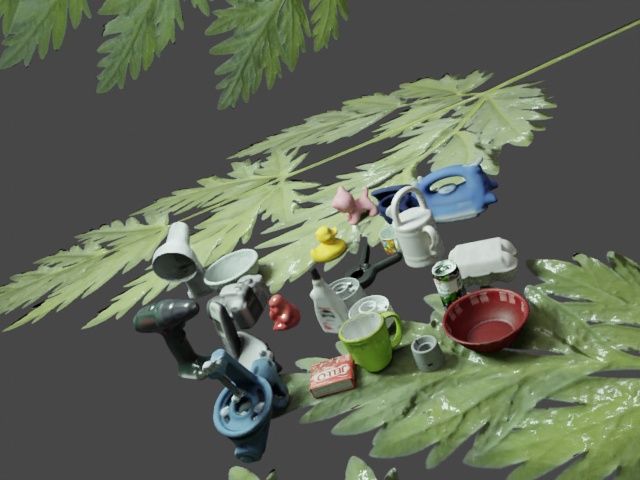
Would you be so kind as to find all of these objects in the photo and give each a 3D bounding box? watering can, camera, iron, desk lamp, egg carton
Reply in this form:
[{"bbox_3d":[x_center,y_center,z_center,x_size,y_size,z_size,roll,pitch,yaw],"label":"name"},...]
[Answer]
[{"bbox_3d":[0.219,-0.039,1.369,0.172,0.194,0.101,5,38,45],"label":"watering can"},{"bbox_3d":[-0.219,0.154,1.478,0.136,0.101,0.143,-10,29,26],"label":"camera"},{"bbox_3d":[0.329,-0.131,1.509,0.257,0.142,0.119,-12,28,23],"label":"iron"},{"bbox_3d":[-0.382,0.066,1.651,0.118,0.214,0.203,-19,26,11],"label":"desk lamp"},{"bbox_3d":[0.349,0.051,1.233,0.150,0.069,0.107,-13,28,21],"label":"egg carton"}]

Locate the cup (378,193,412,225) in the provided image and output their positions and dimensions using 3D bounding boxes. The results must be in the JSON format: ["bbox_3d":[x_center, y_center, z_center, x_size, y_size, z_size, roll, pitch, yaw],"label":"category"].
[{"bbox_3d":[0.217,-0.064,1.531,0.092,0.095,0.117,-29,26,-11],"label":"cup"}]

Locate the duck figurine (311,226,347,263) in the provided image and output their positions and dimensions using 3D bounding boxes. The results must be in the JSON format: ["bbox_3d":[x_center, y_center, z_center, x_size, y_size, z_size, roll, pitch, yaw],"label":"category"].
[{"bbox_3d":[0.015,0.006,1.580,0.105,0.086,0.077,-31,27,-14],"label":"duck figurine"}]

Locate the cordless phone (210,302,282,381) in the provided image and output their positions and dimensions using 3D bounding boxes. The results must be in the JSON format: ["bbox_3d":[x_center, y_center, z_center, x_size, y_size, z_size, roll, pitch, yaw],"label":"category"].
[{"bbox_3d":[-0.172,0.221,1.215,0.094,0.185,0.147,-40,30,-29],"label":"cordless phone"}]

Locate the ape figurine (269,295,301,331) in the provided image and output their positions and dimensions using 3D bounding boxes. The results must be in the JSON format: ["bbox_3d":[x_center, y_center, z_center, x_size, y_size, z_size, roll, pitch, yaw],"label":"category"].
[{"bbox_3d":[-0.091,0.169,1.353,0.076,0.092,0.077,-26,26,-5],"label":"ape figurine"}]

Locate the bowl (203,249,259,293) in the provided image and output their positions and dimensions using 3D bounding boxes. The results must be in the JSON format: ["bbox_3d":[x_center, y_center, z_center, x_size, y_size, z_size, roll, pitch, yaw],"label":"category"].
[{"bbox_3d":[-0.240,0.101,1.625,0.167,0.075,0.167,-19,26,10],"label":"bowl"}]

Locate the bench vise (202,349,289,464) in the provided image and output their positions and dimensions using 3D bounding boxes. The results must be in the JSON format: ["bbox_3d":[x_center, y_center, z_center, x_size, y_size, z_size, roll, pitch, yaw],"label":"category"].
[{"bbox_3d":[-0.149,0.270,1.064,0.121,0.220,0.207,-21,26,6],"label":"bench vise"}]

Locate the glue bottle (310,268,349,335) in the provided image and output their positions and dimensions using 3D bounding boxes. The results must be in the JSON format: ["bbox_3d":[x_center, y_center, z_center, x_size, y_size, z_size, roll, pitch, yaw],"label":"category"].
[{"bbox_3d":[0.014,0.131,1.244,0.077,0.173,0.037,-5,32,33],"label":"glue bottle"}]

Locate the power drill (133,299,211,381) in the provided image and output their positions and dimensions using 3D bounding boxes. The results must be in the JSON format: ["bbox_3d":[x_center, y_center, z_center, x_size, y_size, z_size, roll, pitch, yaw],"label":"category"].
[{"bbox_3d":[-0.319,0.221,1.312,0.228,0.209,0.076,-4,32,35],"label":"power drill"}]

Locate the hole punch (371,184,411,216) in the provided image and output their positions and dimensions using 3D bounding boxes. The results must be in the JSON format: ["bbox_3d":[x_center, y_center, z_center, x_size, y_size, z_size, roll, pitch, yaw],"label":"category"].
[{"bbox_3d":[0.211,-0.132,1.670,0.108,0.091,0.101,-9,29,27],"label":"hole punch"}]

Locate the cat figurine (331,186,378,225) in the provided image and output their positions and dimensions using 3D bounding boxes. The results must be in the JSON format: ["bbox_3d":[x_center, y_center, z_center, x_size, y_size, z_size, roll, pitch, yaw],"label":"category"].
[{"bbox_3d":[0.095,-0.112,1.698,0.128,0.118,0.067,-26,26,-5],"label":"cat figurine"}]
